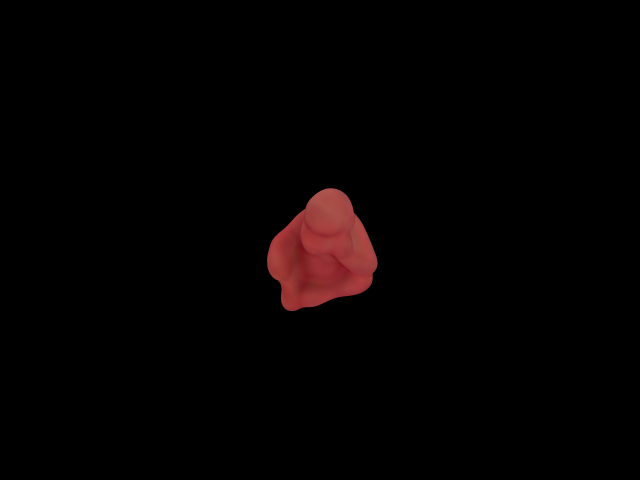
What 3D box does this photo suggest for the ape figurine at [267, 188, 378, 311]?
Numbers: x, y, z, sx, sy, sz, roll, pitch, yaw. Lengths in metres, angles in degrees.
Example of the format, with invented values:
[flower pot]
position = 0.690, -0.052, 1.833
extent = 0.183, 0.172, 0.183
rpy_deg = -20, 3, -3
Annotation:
[ape figurine]
position = 0.004, 0.001, 0.400
extent = 0.077, 0.092, 0.076
rpy_deg = 21, 54, 16
